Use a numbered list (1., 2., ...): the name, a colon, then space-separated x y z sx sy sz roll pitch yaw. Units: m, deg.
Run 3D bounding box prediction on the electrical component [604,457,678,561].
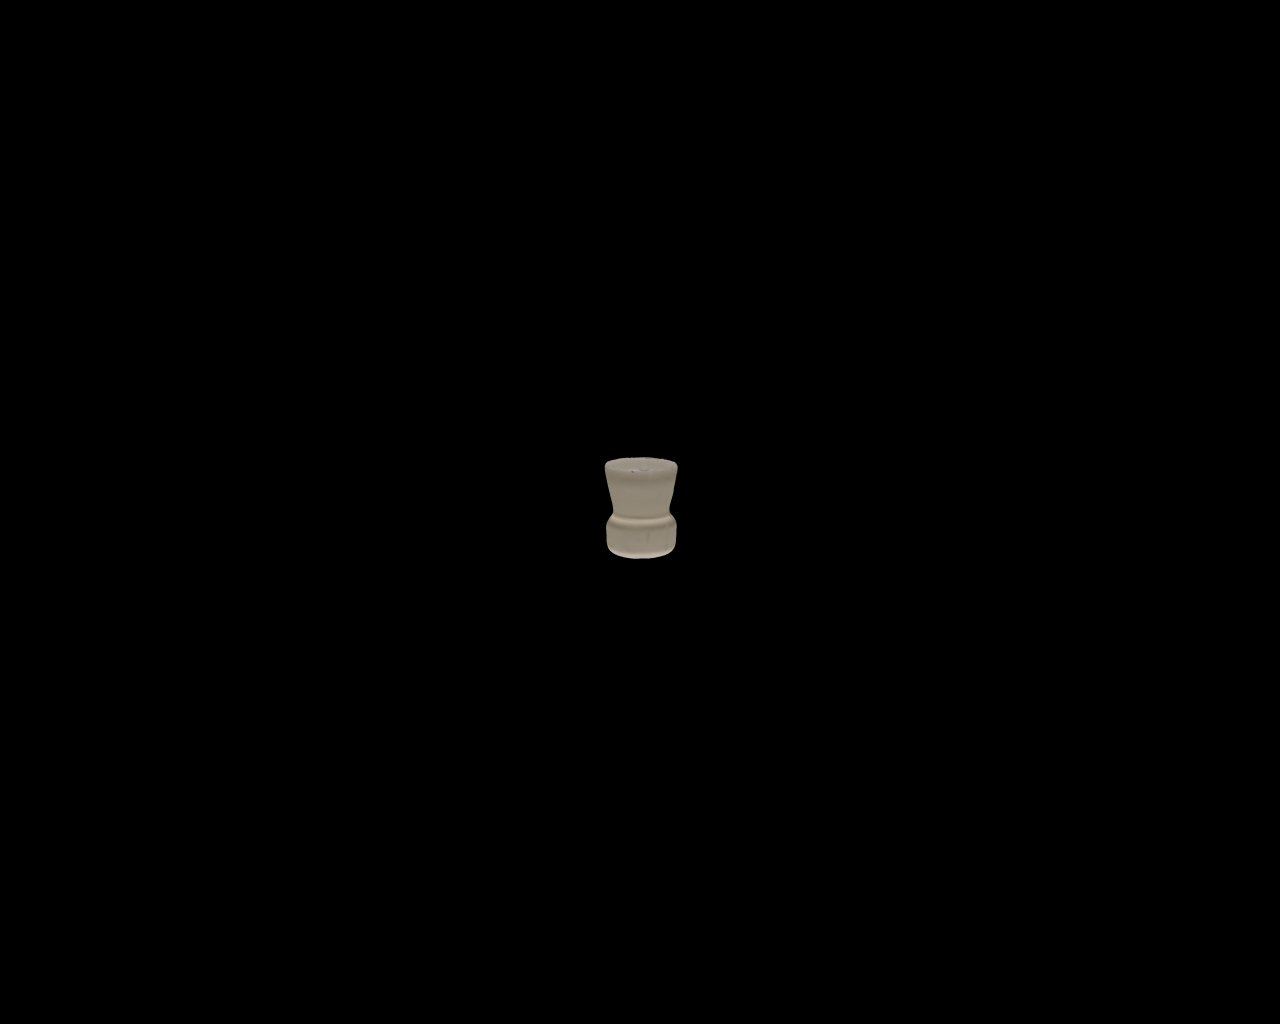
1. electrical component: 0.001 -0.003 0.650 0.045 0.055 0.045 0 13 0
